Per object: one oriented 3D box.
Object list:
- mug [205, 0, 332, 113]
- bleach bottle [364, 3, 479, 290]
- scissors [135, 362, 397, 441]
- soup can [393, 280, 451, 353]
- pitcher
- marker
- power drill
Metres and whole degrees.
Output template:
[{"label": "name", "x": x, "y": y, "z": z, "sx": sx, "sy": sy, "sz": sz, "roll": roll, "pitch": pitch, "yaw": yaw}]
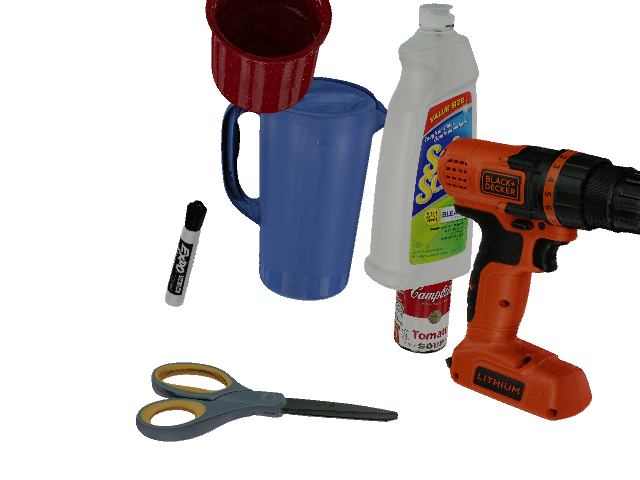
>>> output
[{"label": "mug", "x": -0.035, "y": -0.159, "z": 0.823, "sx": 0.093, "sy": 0.117, "sz": 0.081, "roll": 37, "pitch": -24, "yaw": 11}, {"label": "bleach bottle", "x": 0.094, "y": -0.086, "z": 0.971, "sx": 0.102, "sy": 0.251, "sz": 0.068, "roll": -11, "pitch": 23, "yaw": -27}, {"label": "scissors", "x": -0.052, "y": 0.133, "z": 0.802, "sx": 0.202, "sy": 0.016, "sz": 0.096, "roll": 11, "pitch": 33, "yaw": 28}, {"label": "soup can", "x": 0.126, "y": 0.079, "z": 1.317, "sx": 0.068, "sy": 0.102, "sz": 0.068, "roll": 2, "pitch": 24, "yaw": -1}, {"label": "pitcher", "x": -0.022, "y": -0.059, "z": 1.224, "sx": 0.144, "sy": 0.243, "sz": 0.149, "roll": -20, "pitch": 36, "yaw": -40}, {"label": "marker", "x": -0.129, "y": 0.013, "z": 1.026, "sx": 0.020, "sy": 0.121, "sz": 0.020, "roll": 13, "pitch": 34, "yaw": -9}, {"label": "power drill", "x": 0.159, "y": 0.027, "z": 0.753, "sx": 0.057, "sy": 0.188, "sz": 0.185, "roll": -12, "pitch": 21, "yaw": -41}]
